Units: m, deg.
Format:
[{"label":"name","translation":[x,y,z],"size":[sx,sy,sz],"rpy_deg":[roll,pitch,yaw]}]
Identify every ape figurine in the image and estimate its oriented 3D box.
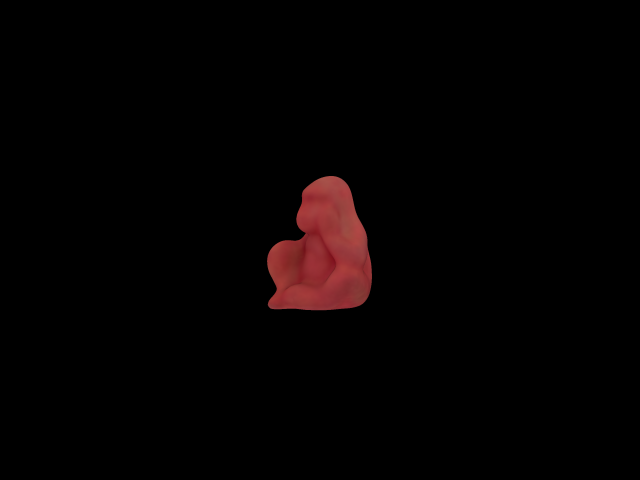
[{"label":"ape figurine","translation":[0.004,0.001,0.400],"size":[0.076,0.092,0.077],"rpy_deg":[-1,2,-34]}]
